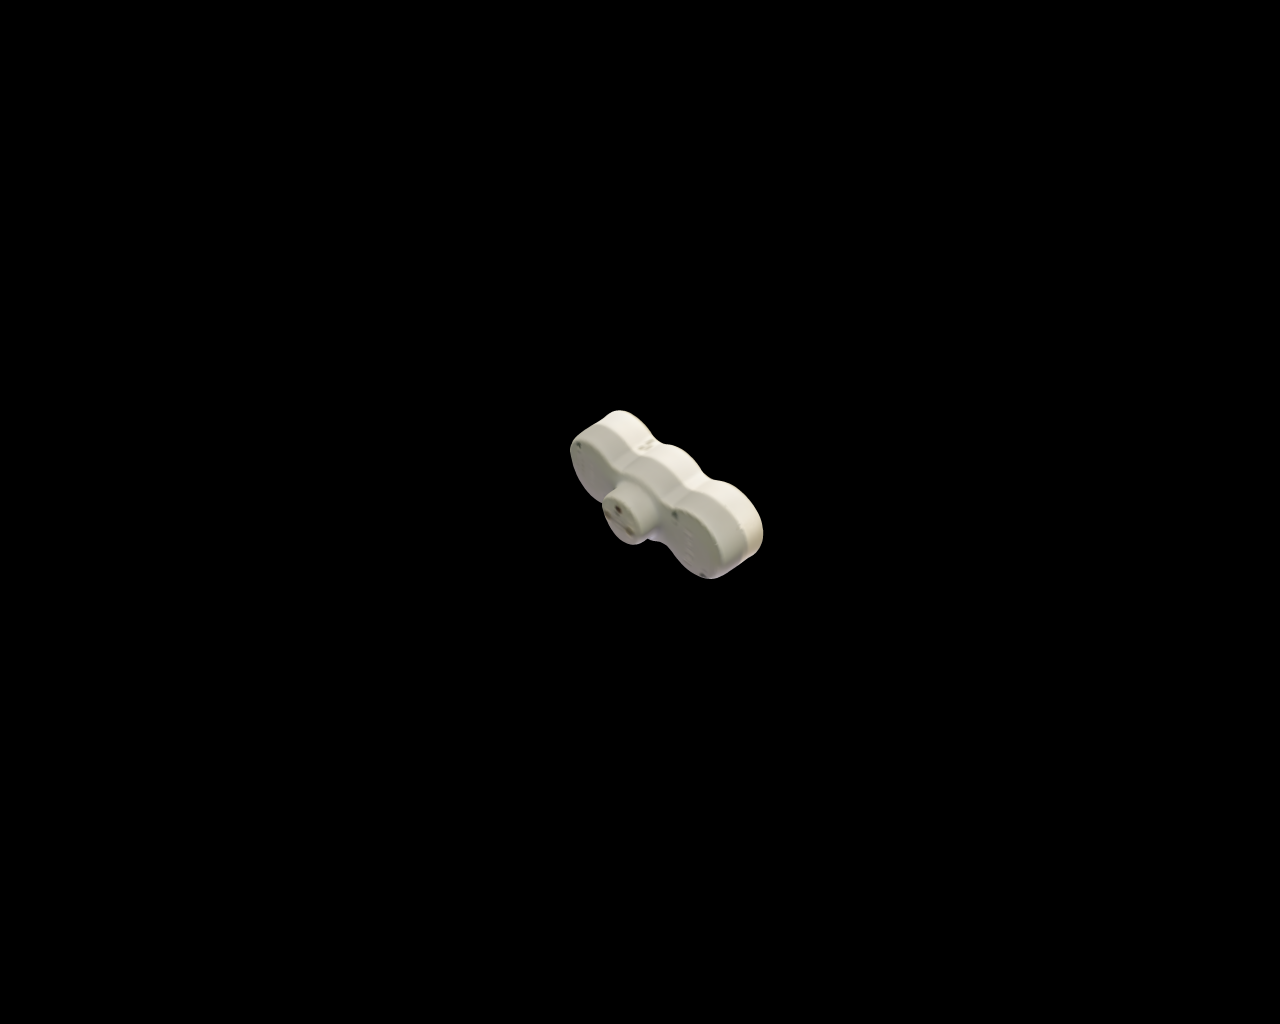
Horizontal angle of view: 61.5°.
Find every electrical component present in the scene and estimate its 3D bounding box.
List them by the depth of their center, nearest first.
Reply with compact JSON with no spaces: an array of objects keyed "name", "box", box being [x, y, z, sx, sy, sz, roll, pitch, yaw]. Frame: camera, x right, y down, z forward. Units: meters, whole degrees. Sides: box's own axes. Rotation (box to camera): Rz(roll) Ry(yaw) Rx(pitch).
[{"name":"electrical component","box":[0.001,-0.003,0.650,0.074,0.052,0.138,-33,54,-29]}]
